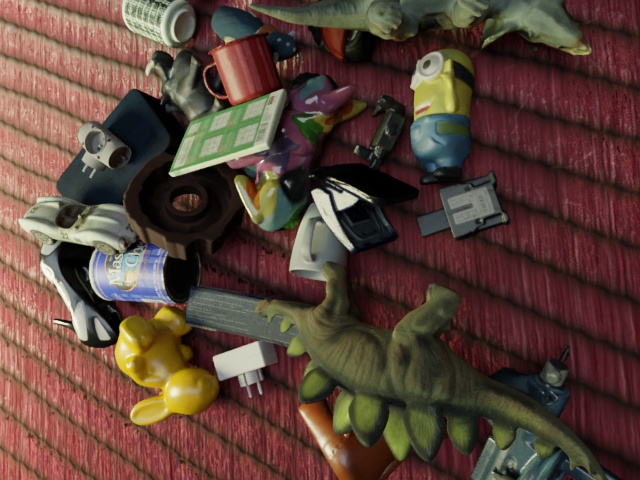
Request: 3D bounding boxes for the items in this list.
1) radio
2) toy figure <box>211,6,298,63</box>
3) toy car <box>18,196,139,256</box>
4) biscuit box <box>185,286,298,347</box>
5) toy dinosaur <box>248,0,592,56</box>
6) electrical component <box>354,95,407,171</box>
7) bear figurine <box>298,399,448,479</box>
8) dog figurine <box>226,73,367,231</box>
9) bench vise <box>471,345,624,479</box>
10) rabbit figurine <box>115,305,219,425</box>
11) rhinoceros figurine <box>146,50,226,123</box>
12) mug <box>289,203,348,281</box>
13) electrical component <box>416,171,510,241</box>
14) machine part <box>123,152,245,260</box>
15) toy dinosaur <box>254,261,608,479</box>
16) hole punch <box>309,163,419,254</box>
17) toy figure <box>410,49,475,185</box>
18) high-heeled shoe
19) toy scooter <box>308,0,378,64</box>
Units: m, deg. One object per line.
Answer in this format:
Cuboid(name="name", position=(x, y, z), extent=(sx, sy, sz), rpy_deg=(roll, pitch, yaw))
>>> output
Cuboid(name="radio", position=(-0.330, -0.127, 0.912), extent=(0.229, 0.073, 0.131), rpy_deg=(-46, 74, 13))
Cuboid(name="toy figure", position=(-0.099, -0.321, 0.848), extent=(0.155, 0.058, 0.064), rpy_deg=(32, 104, 15))
Cuboid(name="toy car", position=(-0.371, -0.026, 0.839), extent=(0.202, 0.056, 0.073), rpy_deg=(8, 50, 15))
Cuboid(name="biscuit box", position=(-0.102, 0.115, 0.814), extent=(0.203, 0.059, 0.062), rpy_deg=(9, 88, 21))
Cuboid(name="toy dinosaur", position=(0.131, -0.303, 0.682), extent=(0.405, 0.192, 0.131), rpy_deg=(5, 95, 15))
Cuboid(name="electrical component", position=(0.085, -0.153, 0.763), extent=(0.045, 0.078, 0.102), rpy_deg=(25, 101, -4))
Cuboid(name="bear figurine", position=(0.091, 0.237, 0.717), extent=(0.196, 0.120, 0.132), rpy_deg=(-34, 29, -10))
Cuboid(name="dog figurine", position=(-0.023, -0.134, 0.781), extent=(0.219, 0.108, 0.191), rpy_deg=(-29, 75, 14))
Cuboid(name="bench vise", position=(0.284, 0.260, 0.617), extent=(0.241, 0.129, 0.223), rpy_deg=(32, 105, 37))
Cuboid(name="rabbit figurine", position=(-0.235, 0.209, 0.826), extent=(0.173, 0.122, 0.162), rpy_deg=(32, 102, 19))
Cuboid(name="rhinoceros figurine", position=(-0.208, -0.240, 0.879), extent=(0.112, 0.073, 0.190), rpy_deg=(-42, 75, 24))
Cuboid(name="mug", position=(-0.002, -0.002, 0.766), extent=(0.081, 0.109, 0.107), rpy_deg=(2, 73, 24))
Cuboid(name="electrical component", position=(0.187, -0.039, 0.725), extent=(0.119, 0.047, 0.075), rpy_deg=(-15, 80, 17))
Cuboid(name="machine part", position=(-0.202, -0.055, 0.816), extent=(0.179, 0.056, 0.179), rpy_deg=(4, 60, -8))
Cuboid(name="toy dinosaur", position=(0.101, 0.152, 0.636), extent=(0.472, 0.105, 0.198), rpy_deg=(12, 68, 30))
Cuboid(name="hole punch", position=(0.055, -0.048, 0.737), extent=(0.116, 0.142, 0.092), rpy_deg=(35, 124, 31))
Cuboid(name="toy figure", position=(0.165, -0.165, 0.723), extent=(0.082, 0.089, 0.180), rpy_deg=(-6, 85, 41))
Cuboid(name="high-heeled shoe", position=(-0.394, 0.058, 0.920), extent=(0.145, 0.086, 0.248), rpy_deg=(4, 92, 17))
Cuboid(name="toy scooter", position=(0.033, -0.354, 0.792), extent=(0.135, 0.075, 0.183), rpy_deg=(20, 90, 21))
